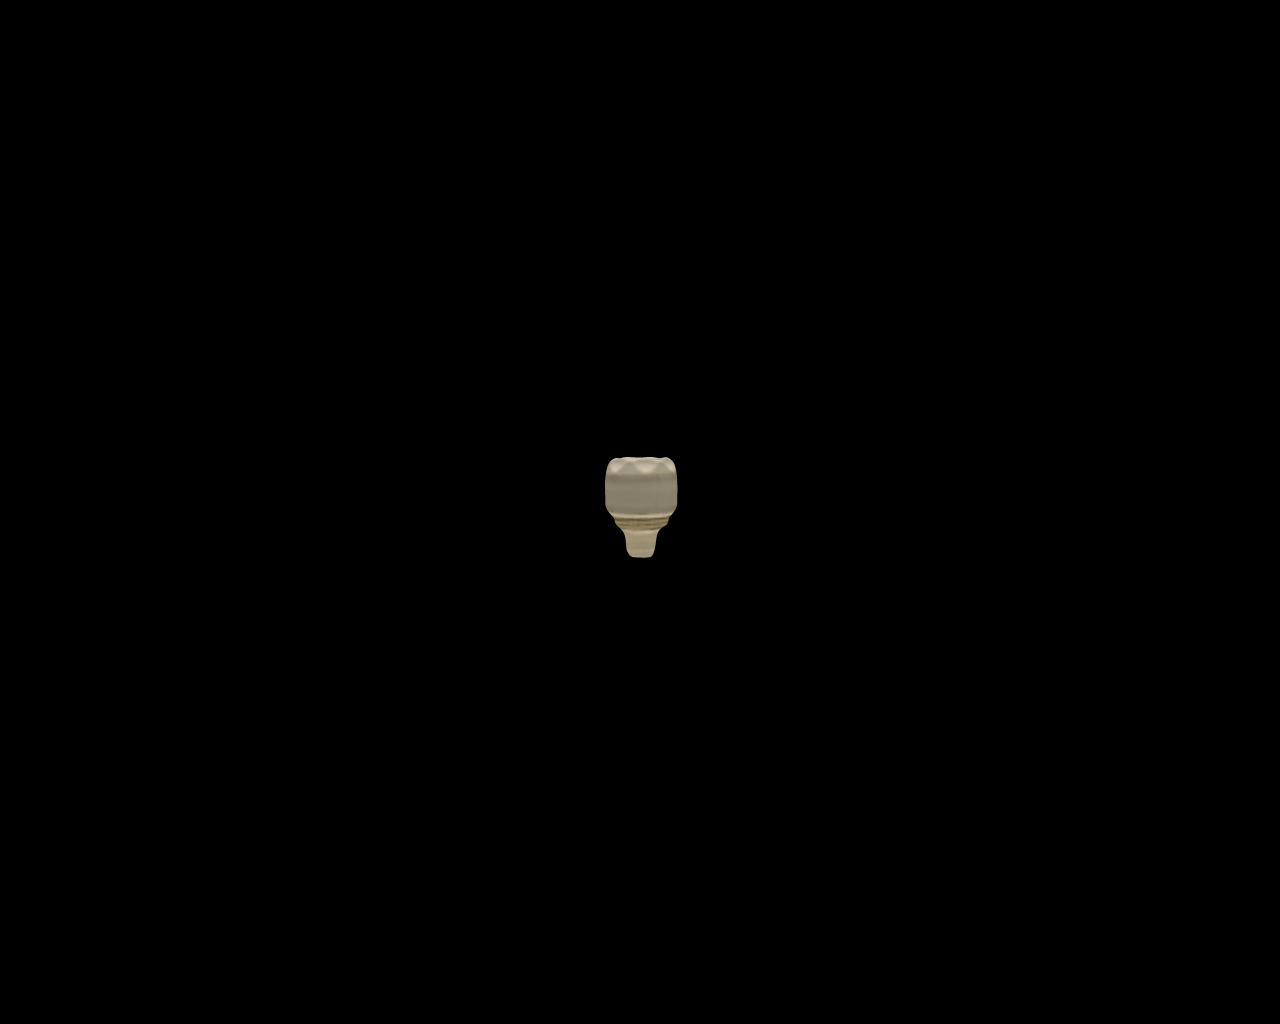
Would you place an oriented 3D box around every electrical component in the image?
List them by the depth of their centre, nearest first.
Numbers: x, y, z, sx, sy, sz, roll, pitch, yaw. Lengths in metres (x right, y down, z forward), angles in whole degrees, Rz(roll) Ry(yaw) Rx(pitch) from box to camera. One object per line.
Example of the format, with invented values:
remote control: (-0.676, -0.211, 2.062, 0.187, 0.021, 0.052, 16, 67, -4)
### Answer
electrical component: (0.001, -0.003, 0.650, 0.043, 0.062, 0.043, 0, 5, 0)
